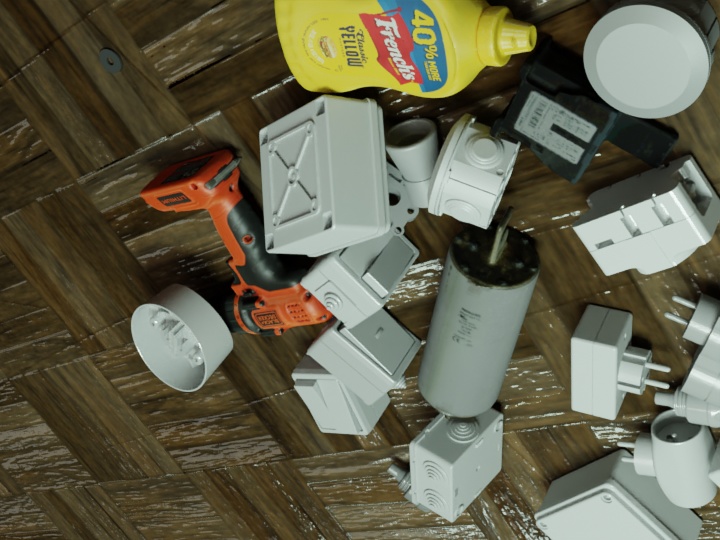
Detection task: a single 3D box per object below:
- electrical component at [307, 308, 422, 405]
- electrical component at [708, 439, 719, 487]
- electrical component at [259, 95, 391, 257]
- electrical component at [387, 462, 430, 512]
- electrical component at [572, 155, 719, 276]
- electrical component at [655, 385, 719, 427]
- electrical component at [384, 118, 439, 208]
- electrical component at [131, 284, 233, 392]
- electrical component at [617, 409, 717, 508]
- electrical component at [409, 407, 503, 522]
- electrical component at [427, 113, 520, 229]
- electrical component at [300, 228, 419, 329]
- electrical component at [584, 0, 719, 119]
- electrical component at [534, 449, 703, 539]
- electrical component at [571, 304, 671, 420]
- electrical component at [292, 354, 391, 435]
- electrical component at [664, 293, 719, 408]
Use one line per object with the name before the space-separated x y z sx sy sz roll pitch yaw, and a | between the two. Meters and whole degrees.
electrical component | 0.011 0.076 1.010 0.096 0.061 0.061 40 138 -3
electrical component | 0.339 0.161 0.875 0.066 0.047 0.077 43 138 -7
electrical component | -0.030 -0.073 0.859 0.109 0.056 0.108 -16 76 55
electrical component | 0.056 0.225 1.134 0.061 0.035 0.035 36 138 4
electrical component | 0.212 -0.035 0.784 0.089 0.050 0.055 -22 112 44
electrical component | 0.274 0.109 0.883 0.061 0.035 0.035 5 129 35
electrical component | 0.049 -0.083 0.861 0.044 0.044 0.065 3 133 32
electrical component | -0.176 0.065 1.062 0.099 0.064 0.099 32 148 23
electrical component | 0.262 0.160 0.928 0.079 0.044 0.077 1 127 33
electrical component | 0.093 0.177 1.019 0.048 0.100 0.099 26 139 32
electrical component | 0.086 -0.074 0.815 0.051 0.080 0.080 22 136 9
electrical component | 0.000 0.000 0.924 0.062 0.096 0.061 44 138 -9
electrical component | 0.191 -0.144 0.700 0.080 0.051 0.080 19 135 20
electrical component | 0.239 0.234 1.001 0.109 0.056 0.109 43 138 -6
electrical component | 0.217 0.080 0.886 0.076 0.047 0.083 12 133 25
electrical component | -0.017 0.124 1.074 0.062 0.061 0.096 -3 125 36
electrical component | 0.268 0.041 0.812 0.074 0.052 0.138 24 137 14
